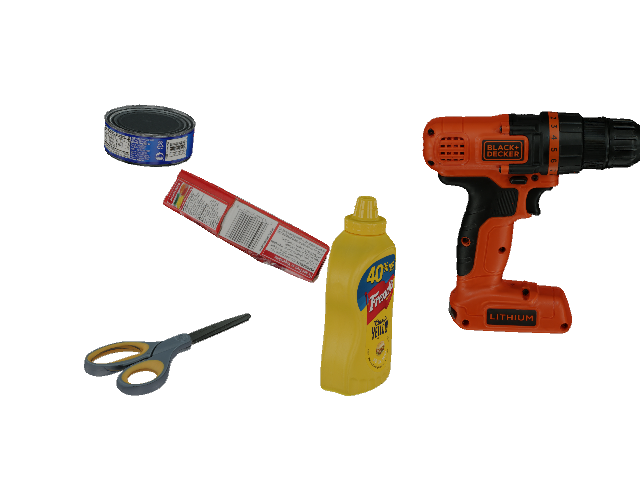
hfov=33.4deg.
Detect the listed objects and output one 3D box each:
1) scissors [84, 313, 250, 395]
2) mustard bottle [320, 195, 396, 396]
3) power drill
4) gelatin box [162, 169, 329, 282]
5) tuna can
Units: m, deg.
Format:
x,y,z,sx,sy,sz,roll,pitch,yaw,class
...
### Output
x,y,z,sx,sy,sz,roll,pitch,yaw,class
-0.146,0.119,1.123,0.201,0.016,0.096,-10,30,-27,scissors
0.040,0.051,1.059,0.058,0.192,0.096,11,17,31,mustard bottle
0.179,-0.017,0.905,0.184,0.188,0.057,1,17,10,power drill
-0.048,-0.009,0.698,0.089,0.030,0.073,28,0,-40,gelatin box
-0.163,-0.100,1.018,0.086,0.034,0.086,6,24,-3,tuna can
